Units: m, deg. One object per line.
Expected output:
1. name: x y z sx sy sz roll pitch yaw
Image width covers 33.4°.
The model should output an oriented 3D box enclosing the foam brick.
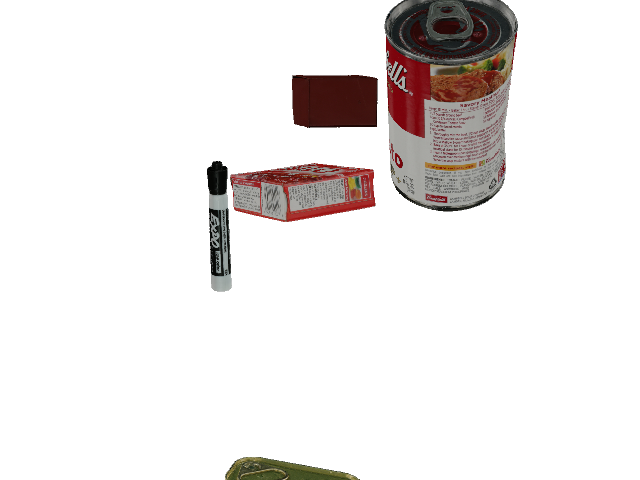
1. foam brick: 0.015 -0.144 1.104 0.078 0.051 0.053 -3 13 -19

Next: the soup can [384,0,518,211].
1. soup can: 0.070 -0.075 0.580 0.068 0.102 0.068 -3 43 3

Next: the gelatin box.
1. gelatin box: -0.014 -0.037 0.770 0.073 0.030 0.089 -10 12 -28

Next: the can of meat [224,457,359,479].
1. can of meat: -0.024 0.220 0.814 0.102 0.084 0.057 8 14 10

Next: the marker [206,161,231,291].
1. marker: -0.092 -0.013 0.967 0.020 0.121 0.020 0 20 0
